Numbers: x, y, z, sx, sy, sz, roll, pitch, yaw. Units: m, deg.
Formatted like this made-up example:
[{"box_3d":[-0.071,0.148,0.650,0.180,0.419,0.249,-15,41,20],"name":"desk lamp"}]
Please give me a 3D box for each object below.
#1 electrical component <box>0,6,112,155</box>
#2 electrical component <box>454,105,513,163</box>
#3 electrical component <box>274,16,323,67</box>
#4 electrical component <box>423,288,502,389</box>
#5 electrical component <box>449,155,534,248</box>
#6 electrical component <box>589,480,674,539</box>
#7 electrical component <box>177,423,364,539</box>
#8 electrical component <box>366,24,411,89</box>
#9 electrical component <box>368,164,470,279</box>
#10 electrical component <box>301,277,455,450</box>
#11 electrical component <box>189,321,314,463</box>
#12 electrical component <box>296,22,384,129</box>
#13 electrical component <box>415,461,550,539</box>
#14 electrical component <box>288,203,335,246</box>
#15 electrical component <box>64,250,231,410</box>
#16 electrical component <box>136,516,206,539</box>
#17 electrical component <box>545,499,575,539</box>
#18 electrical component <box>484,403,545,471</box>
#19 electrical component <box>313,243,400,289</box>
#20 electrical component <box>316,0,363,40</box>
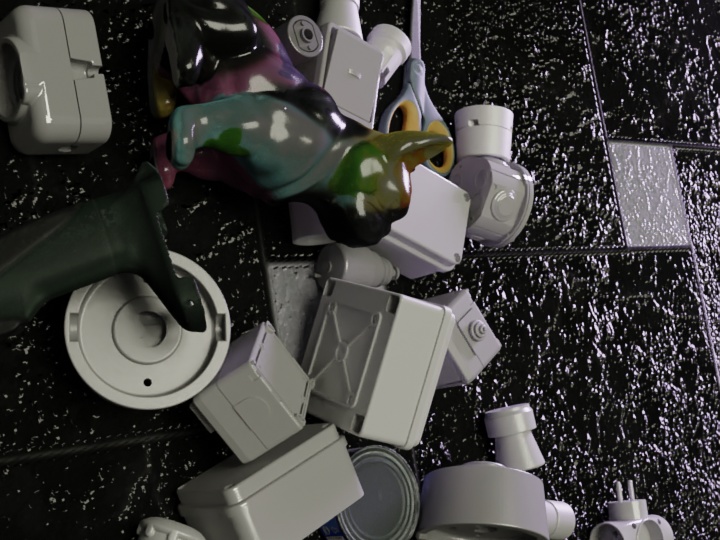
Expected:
[{"box_3d":[-0.213,-0.128,0.732,0.059,0.054,0.095,-7,83,-41],"name":"electrical component"},{"box_3d":[0.116,-0.123,1.011,0.055,0.055,0.047,12,75,-38],"name":"electrical component"},{"box_3d":[-0.061,-0.178,0.867,0.044,0.065,0.044,12,71,-38],"name":"electrical component"},{"box_3d":[0.065,0.061,0.889,0.061,0.096,0.061,-42,106,-39],"name":"electrical component"},{"box_3d":[0.115,-0.063,0.978,0.051,0.080,0.080,16,68,-31],"name":"electrical component"},{"box_3d":[0.261,0.244,1.041,0.077,0.044,0.079,4,76,-39],"name":"electrical component"},{"box_3d":[-0.064,0.158,0.766,0.113,0.078,0.057,-27,99,-41],"name":"electrical component"},{"box_3d":[0.018,-0.189,0.956,0.040,0.040,0.046,45,60,-23],"name":"electrical component"},{"box_3d":[0.034,-0.049,0.919,0.113,0.057,0.078,27,62,-33],"name":"electrical component"},{"box_3d":[0.008,0.068,0.814,0.056,0.109,0.108,18,87,-33],"name":"electrical component"},{"box_3d":[-0.077,0.086,0.775,0.061,0.061,0.096,54,13,-13],"name":"electrical component"},{"box_3d":[-0.022,-0.147,0.895,0.062,0.061,0.096,22,65,-34],"name":"electrical component"},{"box_3d":[0.100,0.191,0.881,0.108,0.108,0.060,24,57,-34],"name":"electrical component"},{"box_3d":[-0.038,-0.064,0.871,0.043,0.043,0.081,2,77,-40],"name":"electrical component"},{"box_3d":[-0.147,0.044,0.732,0.108,0.060,0.108,4,76,-16],"name":"electrical component"},{"box_3d":[-0.133,0.199,0.720,0.048,0.048,0.062,31,67,-31],"name":"electrical component"},{"box_3d":[0.163,0.223,0.967,0.065,0.044,0.044,17,68,-41],"name":"electrical component"},{"box_3d":[0.137,0.150,0.961,0.045,0.045,0.055,-8,83,-41],"name":"electrical component"},{"box_3d":[0.000,0.000,0.888,0.078,0.040,0.040,6,75,-40],"name":"electrical component"},{"box_3d":[-0.018,-0.224,0.934,0.044,0.044,0.065,20,61,-35],"name":"electrical component"}]
